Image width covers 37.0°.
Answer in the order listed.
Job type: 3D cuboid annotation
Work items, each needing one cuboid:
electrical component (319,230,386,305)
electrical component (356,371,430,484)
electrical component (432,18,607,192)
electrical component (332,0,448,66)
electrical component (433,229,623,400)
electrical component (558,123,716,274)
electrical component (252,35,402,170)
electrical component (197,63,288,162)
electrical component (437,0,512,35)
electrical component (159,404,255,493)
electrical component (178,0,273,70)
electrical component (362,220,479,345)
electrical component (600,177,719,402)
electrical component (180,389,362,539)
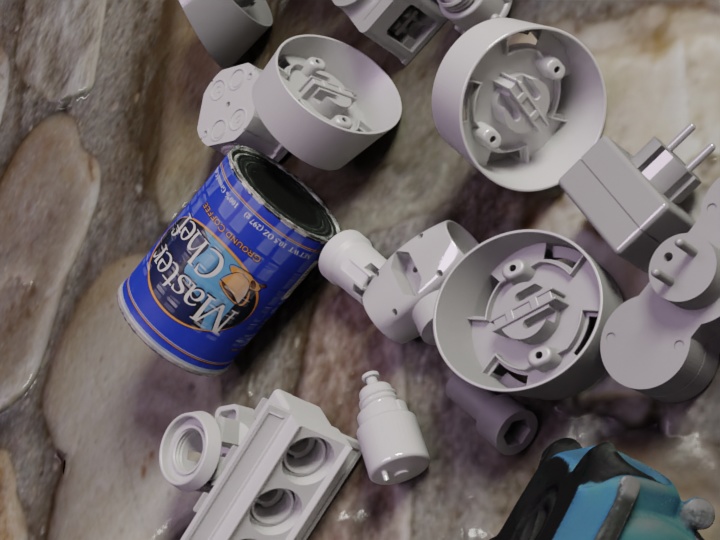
[{"bbox_3d":[0.000,0.000,0.749,0.046,0.040,0.040,41,102,37],"label":"electrical component"},{"bbox_3d":[0.017,0.101,0.691,0.040,0.040,0.078,-37,52,26],"label":"electrical component"},{"bbox_3d":[0.096,-0.104,0.665,0.099,0.099,0.064,-58,39,8],"label":"electrical component"},{"bbox_3d":[0.013,-0.260,0.825,0.105,0.060,0.186,-46,48,19],"label":"electrical component"},{"bbox_3d":[0.101,0.027,0.627,0.099,0.064,0.099,-17,62,37],"label":"electrical component"},{"bbox_3d":[0.167,-0.049,0.610,0.076,0.047,0.065,-46,49,19],"label":"electrical component"},{"bbox_3d":[-0.027,-0.123,0.784,0.064,0.099,0.099,-42,50,30],"label":"electrical component"},{"bbox_3d":[-0.089,-0.124,0.870,0.080,0.051,0.080,-17,62,37],"label":"electrical component"},{"bbox_3d":[0.072,-0.192,0.743,0.048,0.062,0.048,-17,62,37],"label":"electrical component"},{"bbox_3d":[-0.107,0.134,0.779,0.058,0.057,0.078,-15,64,38],"label":"electrical component"},{"bbox_3d":[-0.122,-0.226,0.912,0.064,0.099,0.099,-35,53,20],"label":"electrical component"},{"bbox_3d":[0.049,0.021,0.691,0.077,0.043,0.079,-42,50,22],"label":"electrical component"},{"bbox_3d":[0.176,0.004,0.562,0.138,0.074,0.052,-55,46,11],"label":"electrical component"},{"bbox_3d":[-0.064,0.147,0.724,0.121,0.079,0.063,-58,27,8],"label":"electrical component"}]
